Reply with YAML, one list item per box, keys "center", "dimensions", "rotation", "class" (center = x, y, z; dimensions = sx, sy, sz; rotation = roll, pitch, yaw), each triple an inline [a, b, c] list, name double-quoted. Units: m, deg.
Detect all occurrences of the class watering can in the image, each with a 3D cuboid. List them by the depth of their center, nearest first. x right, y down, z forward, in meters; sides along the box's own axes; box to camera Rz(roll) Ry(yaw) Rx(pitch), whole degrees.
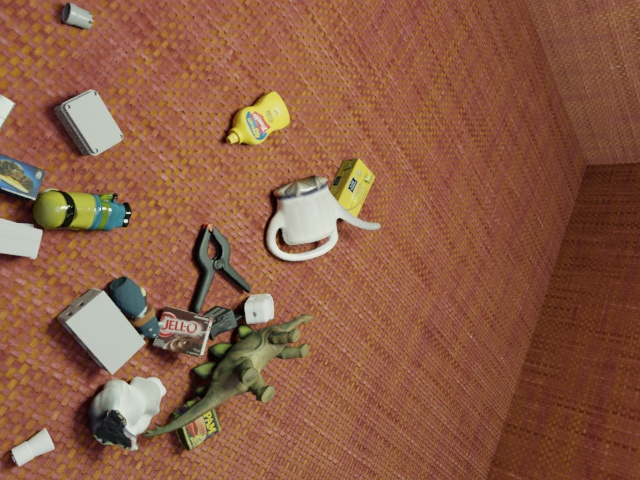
- center: [0.004, -0.072, 1.426]
  dimensions: [0.350, 0.104, 0.221]
  rotation: [-18, 107, -23]
  class: "watering can"

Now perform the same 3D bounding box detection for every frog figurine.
- center: [-0.403, 0.344, 1.083]
  dimensions: [0.135, 0.122, 0.162]
  rotation: [58, 19, -20]
  class: "frog figurine"
